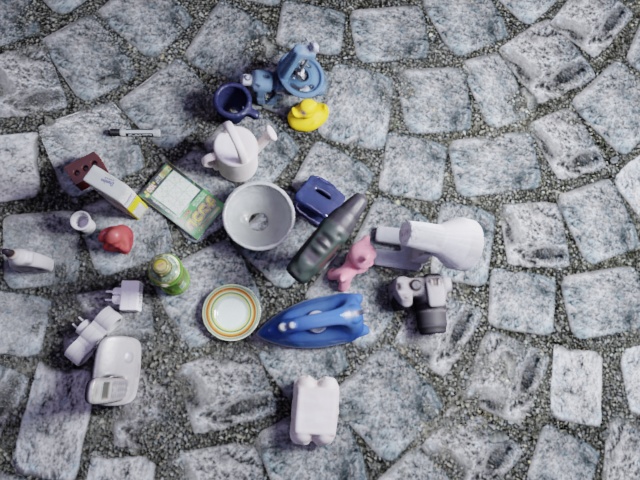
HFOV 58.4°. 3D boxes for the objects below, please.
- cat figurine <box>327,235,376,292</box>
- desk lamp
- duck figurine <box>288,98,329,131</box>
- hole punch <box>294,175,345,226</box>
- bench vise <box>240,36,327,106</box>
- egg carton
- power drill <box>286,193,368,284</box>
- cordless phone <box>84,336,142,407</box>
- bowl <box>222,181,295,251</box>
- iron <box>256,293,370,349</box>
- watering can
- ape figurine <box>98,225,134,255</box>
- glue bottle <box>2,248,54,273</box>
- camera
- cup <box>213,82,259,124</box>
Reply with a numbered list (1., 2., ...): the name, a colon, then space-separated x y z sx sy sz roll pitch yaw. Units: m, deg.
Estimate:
1. cat figurine: 0.081 0.053 1.328 0.067 0.117 0.128 42 77 3
2. desk lamp: 0.242 0.010 1.307 0.203 0.213 0.118 6 77 -5
3. duck figurine: -0.027 -0.318 1.409 0.104 0.086 0.077 -16 80 -10
4. hole punch: -0.002 -0.099 1.364 0.108 0.091 0.101 33 76 1
5. bench vise: -0.076 -0.386 1.349 0.207 0.219 0.121 -25 82 -11
6. egg carton: -0.011 0.379 1.273 0.107 0.069 0.150 5 78 -6
7. power drill: 0.012 0.005 1.283 0.075 0.208 0.230 39 77 3
8. cordless phone: -0.435 0.271 1.185 0.094 0.185 0.147 1 78 -6
9. bowl: -0.143 -0.050 1.345 0.167 0.074 0.167 1 78 -7
10. iron: -0.014 0.185 1.276 0.258 0.141 0.118 -10 79 -9
11. watering can: -0.186 -0.214 1.313 0.101 0.194 0.173 44 77 4
12. ape figurine: -0.458 -0.004 1.288 0.076 0.092 0.078 -42 86 -13
13. glue bottle: -0.631 0.040 1.216 0.078 0.173 0.037 0 78 -6
14. camera: 0.243 0.151 1.336 0.143 0.100 0.137 -3 78 -7
15. cup: -0.198 -0.314 1.383 0.118 0.095 0.092 29 76 0
